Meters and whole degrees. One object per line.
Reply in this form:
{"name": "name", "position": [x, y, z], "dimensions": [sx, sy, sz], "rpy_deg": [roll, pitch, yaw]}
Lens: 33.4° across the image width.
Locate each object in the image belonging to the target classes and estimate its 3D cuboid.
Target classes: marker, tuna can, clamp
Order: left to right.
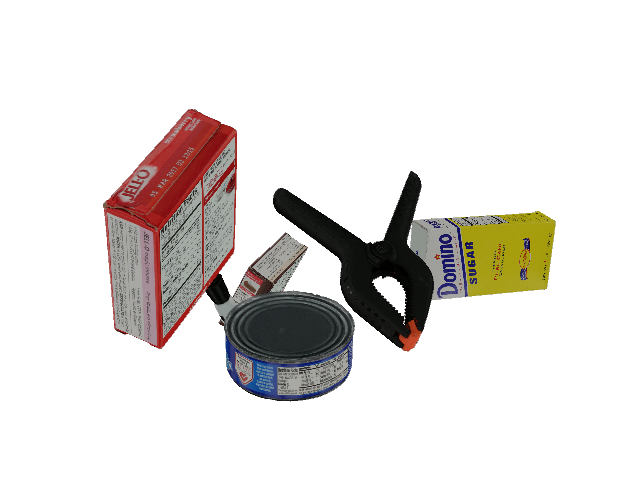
{"name": "marker", "position": [-0.074, 0.072, 0.928], "dimensions": [0.020, 0.121, 0.020], "rpy_deg": [-14, 40, 12]}
{"name": "tuna can", "position": [-0.021, 0.069, 0.706], "dimensions": [0.086, 0.034, 0.086], "rpy_deg": [1, 28, -1]}
{"name": "clamp", "position": [0.046, 0.016, 1.068], "dimensions": [0.164, 0.210, 0.036], "rpy_deg": [-3, -36, -15]}

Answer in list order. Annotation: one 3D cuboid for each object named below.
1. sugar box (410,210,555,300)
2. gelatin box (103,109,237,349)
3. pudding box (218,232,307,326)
{"name": "sugar box", "position": [0.194, 0.018, 1.288], "dimensions": [0.176, 0.093, 0.048], "rpy_deg": [-6, 21, -22]}
{"name": "gelatin box", "position": [-0.069, -0.005, 0.499], "dimensions": [0.030, 0.089, 0.073], "rpy_deg": [22, 49, 14]}
{"name": "pudding box", "position": [-0.066, 0.052, 1.252], "dimensions": [0.039, 0.090, 0.113], "rpy_deg": [31, 29, 5]}
